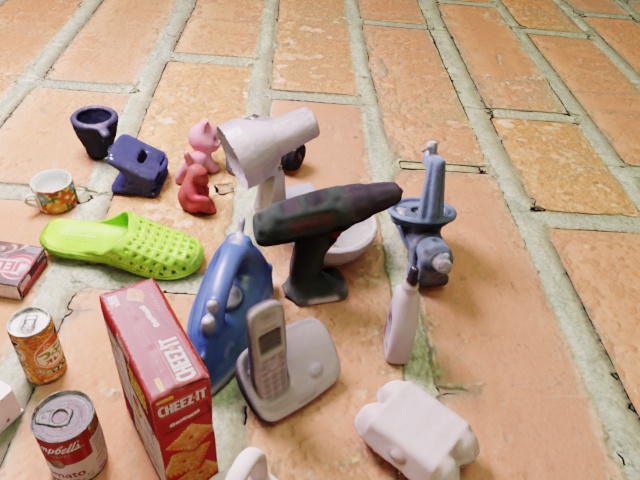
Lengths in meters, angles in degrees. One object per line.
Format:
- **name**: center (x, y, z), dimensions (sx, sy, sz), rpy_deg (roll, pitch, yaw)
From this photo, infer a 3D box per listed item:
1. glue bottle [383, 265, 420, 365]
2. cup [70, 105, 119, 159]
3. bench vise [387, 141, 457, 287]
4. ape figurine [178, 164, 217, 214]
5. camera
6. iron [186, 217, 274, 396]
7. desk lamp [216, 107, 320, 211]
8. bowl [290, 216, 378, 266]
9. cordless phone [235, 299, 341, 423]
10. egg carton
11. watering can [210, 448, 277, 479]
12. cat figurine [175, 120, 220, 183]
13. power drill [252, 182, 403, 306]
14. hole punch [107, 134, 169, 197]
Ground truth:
- **glue bottle**: center (0.122, 0.101, 0.832), dimensions (0.037, 0.173, 0.078), rpy_deg (3, 41, -4)
- **cup**: center (-0.450, -0.209, 1.172), dimensions (0.092, 0.095, 0.117), rpy_deg (-22, 48, -29)
- **bench vise**: center (0.196, -0.042, 0.971), dimensions (0.122, 0.220, 0.206), rpy_deg (-14, 45, -22)
- **ape figurine**: center (-0.230, -0.100, 1.079), dimensions (0.076, 0.092, 0.078), rpy_deg (9, 41, 3)
- **camera**: center (-0.108, -0.195, 1.199), dimensions (0.136, 0.101, 0.143), rpy_deg (22, 43, 18)
- **iron**: center (-0.139, 0.090, 0.833), dimensions (0.118, 0.141, 0.258), rpy_deg (8, 41, 2)
- **desk lamp**: center (-0.081, -0.135, 1.045), dimensions (0.204, 0.214, 0.117), rpy_deg (-16, 45, -24)
- **bowl**: center (0.015, -0.007, 1.018), dimensions (0.167, 0.075, 0.167), rpy_deg (4, 41, -3)
- **cordless phone**: center (-0.040, 0.139, 0.756), dimensions (0.148, 0.185, 0.094), rpy_deg (-28, 51, -33)
- **egg carton**: center (0.123, 0.252, 0.736), dimensions (0.150, 0.069, 0.107), rpy_deg (32, 47, 26)
- **watering can**: center (-0.071, 0.284, 0.578), dimensions (0.173, 0.194, 0.101), rpy_deg (4, 41, -3)
- **cat figurine**: center (-0.243, -0.185, 1.155), dimensions (0.067, 0.118, 0.128), rpy_deg (15, 41, 10)
- **power drill**: center (0.008, 0.003, 0.902), dimensions (0.230, 0.208, 0.075), rpy_deg (-7, 42, -15)
- **hole punch**: center (-0.352, -0.149, 1.119), dimensions (0.101, 0.091, 0.108), rpy_deg (5, 41, -2)
